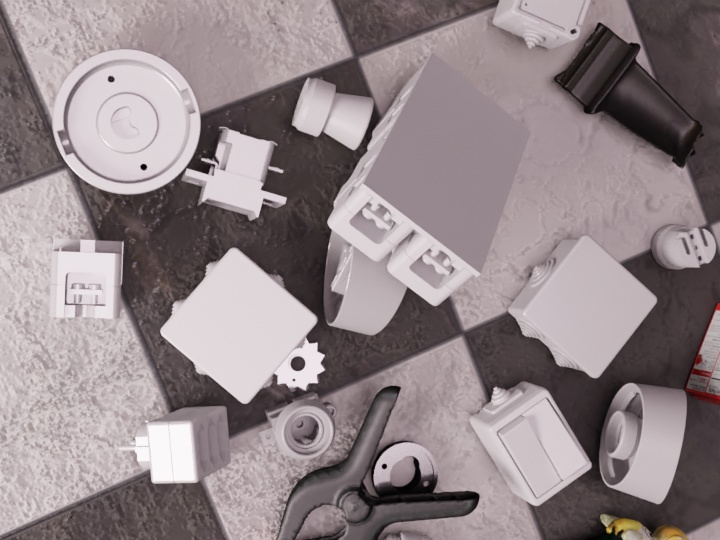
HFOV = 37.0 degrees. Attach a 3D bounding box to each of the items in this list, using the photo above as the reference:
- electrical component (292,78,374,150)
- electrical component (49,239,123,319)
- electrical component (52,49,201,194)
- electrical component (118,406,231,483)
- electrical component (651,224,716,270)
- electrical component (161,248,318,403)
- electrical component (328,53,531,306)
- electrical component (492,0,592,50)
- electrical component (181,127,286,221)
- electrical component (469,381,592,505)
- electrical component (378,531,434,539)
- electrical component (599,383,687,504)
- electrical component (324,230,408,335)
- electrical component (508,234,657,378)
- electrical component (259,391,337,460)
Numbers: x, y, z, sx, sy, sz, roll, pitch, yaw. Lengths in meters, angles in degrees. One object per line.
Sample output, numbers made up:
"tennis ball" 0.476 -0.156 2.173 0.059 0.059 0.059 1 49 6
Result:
"electrical component" -0.022 -0.127 0.869 0.055 0.045 0.045 18 87 -11
"electrical component" -0.205 0.006 0.808 0.050 0.089 0.055 2 91 -13
"electrical component" -0.179 -0.111 0.826 0.108 0.060 0.108 0 91 -13
"electrical component" -0.150 0.136 0.839 0.077 0.066 0.047 -4 92 17
"electrical component" 0.283 -0.020 0.938 0.040 0.046 0.040 0 92 -12
"electrical component" -0.095 0.043 0.850 0.100 0.048 0.099 41 85 -4
"electrical component" 0.055 -0.071 0.832 0.105 0.060 0.186 37 43 -11
"electrical component" 0.154 -0.228 0.897 0.062 0.061 0.096 20 87 -12
"electrical component" -0.098 -0.076 0.855 0.081 0.042 0.063 15 84 -13
"electrical component" 0.141 0.140 0.902 0.062 0.061 0.096 -33 98 -10
"electrical component" 0.032 0.233 0.893 0.061 0.035 0.035 15 88 -10
"electrical component" 0.244 0.145 0.909 0.064 0.099 0.099 14 88 -6
"electrical component" 0.000 0.000 0.850 0.064 0.099 0.099 21 87 -18
"electrical component" 0.187 0.030 0.916 0.100 0.048 0.099 41 83 -10
"electrical component" -0.047 0.125 0.863 0.066 0.055 0.048 -19 95 -12
